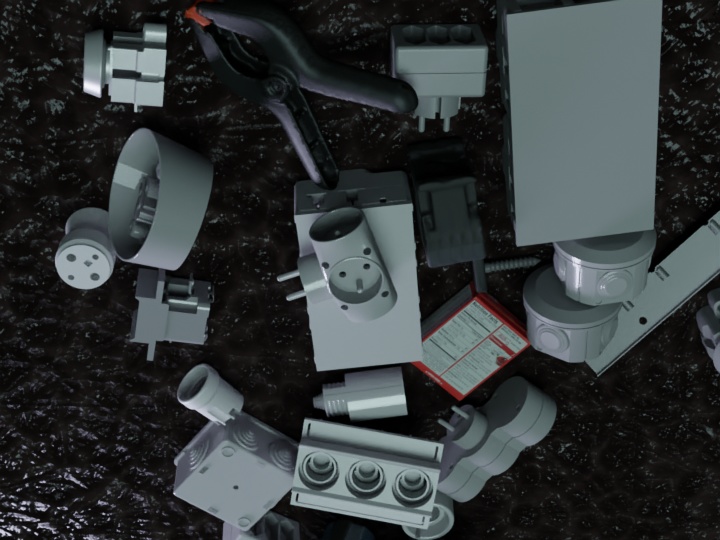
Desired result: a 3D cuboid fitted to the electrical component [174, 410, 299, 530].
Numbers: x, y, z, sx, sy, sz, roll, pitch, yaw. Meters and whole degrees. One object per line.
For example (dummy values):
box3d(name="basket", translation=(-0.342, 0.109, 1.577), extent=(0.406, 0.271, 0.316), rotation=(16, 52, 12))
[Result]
box3d(name="electrical component", translation=(-0.113, 0.183, 0.987), extent=(0.100, 0.048, 0.099), rotation=(33, 115, -22))

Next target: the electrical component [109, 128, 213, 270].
box3d(name="electrical component", translation=(-0.151, -0.051, 0.805), extent=(0.064, 0.099, 0.099), rotation=(18, 120, -22))

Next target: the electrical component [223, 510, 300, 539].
box3d(name="electrical component", translation=(-0.106, 0.274, 1.047), extent=(0.066, 0.047, 0.076), rotation=(27, 117, -20))

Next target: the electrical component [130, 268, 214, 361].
box3d(name="electrical component", translation=(-0.155, 0.032, 0.889), extent=(0.064, 0.042, 0.081), rotation=(8, 123, -11))

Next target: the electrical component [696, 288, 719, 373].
box3d(name="electrical component", translation=(0.328, 0.061, 0.928), extent=(0.058, 0.057, 0.078), rotation=(-19, 122, 9))

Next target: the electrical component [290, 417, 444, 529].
box3d(name="electrical component", translation=(0.006, 0.174, 0.945), extent=(0.121, 0.063, 0.078), rotation=(10, 100, 1))

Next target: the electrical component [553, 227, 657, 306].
box3d(name="electrical component", translation=(0.194, -0.014, 0.859), extent=(0.080, 0.080, 0.051), rotation=(-6, 128, 0))

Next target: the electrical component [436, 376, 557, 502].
box3d(name="electrical component", translation=(0.104, 0.146, 0.973), extent=(0.074, 0.052, 0.138), rotation=(34, 115, -23))

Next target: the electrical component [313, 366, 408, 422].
box3d(name="electrical component", translation=(-0.001, 0.112, 0.950), extent=(0.081, 0.043, 0.043), rotation=(-8, 123, 2))

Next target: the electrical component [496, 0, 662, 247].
box3d(name="electrical component", translation=(0.160, -0.118, 0.799), extent=(0.105, 0.060, 0.186), rotation=(-7, 123, 1))

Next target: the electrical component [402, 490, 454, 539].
box3d(name="electrical component", translation=(0.062, 0.223, 1.024), extent=(0.055, 0.047, 0.055), rotation=(-2, 123, -2))

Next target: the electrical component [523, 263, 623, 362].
box3d(name="electrical component", translation=(0.175, 0.033, 0.888), extent=(0.080, 0.080, 0.051), rotation=(-6, 129, 0))

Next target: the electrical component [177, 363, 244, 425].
box3d(name="electrical component", translation=(-0.130, 0.110, 0.944), extent=(0.040, 0.040, 0.046), rotation=(-35, 125, 18))

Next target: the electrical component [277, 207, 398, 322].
box3d(name="electrical component", translation=(-0.021, 0.002, 0.800), extent=(0.079, 0.044, 0.077), rotation=(-18, 123, 8))

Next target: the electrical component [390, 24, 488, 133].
box3d(name="electrical component", translation=(0.056, -0.136, 0.789), extent=(0.066, 0.047, 0.076), rotation=(-1, 123, -3))

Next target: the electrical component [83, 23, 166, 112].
box3d(name="electrical component", translation=(-0.169, -0.146, 0.770), extent=(0.055, 0.048, 0.066), rotation=(2, 124, -14))

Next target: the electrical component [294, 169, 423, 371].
box3d(name="electrical component", translation=(0.000, 0.000, 0.866), extent=(0.089, 0.061, 0.150), rotation=(-6, 123, 0))

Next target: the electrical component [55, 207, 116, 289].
box3d(name="electrical component", translation=(-0.213, -0.017, 0.845), extent=(0.045, 0.055, 0.045), rotation=(-2, 123, -2))
